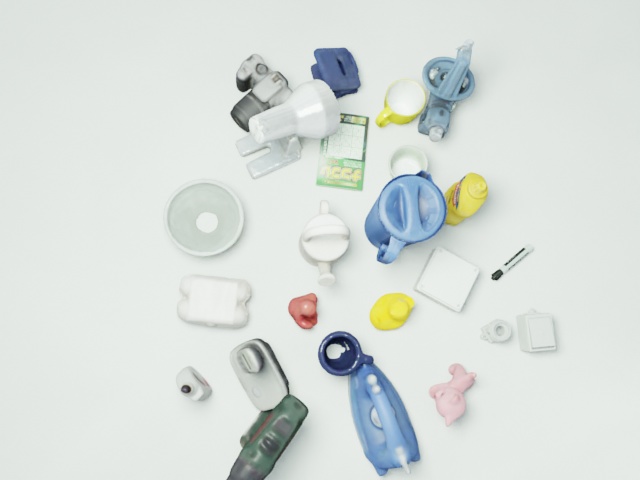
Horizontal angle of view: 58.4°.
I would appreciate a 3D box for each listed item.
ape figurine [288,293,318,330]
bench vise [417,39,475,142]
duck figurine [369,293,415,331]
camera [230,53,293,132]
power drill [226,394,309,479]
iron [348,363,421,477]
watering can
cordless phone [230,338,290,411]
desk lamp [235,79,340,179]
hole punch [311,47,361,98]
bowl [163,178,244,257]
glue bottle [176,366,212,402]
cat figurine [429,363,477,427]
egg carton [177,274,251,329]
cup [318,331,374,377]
[{"bbox_3d":[-0.029,0.147,1.211,0.076,0.092,0.078,30,80,0],"label":"ape figurine"},{"bbox_3d":[0.289,-0.324,1.247,0.121,0.219,0.207,-4,82,-6],"label":"bench vise"},{"bbox_3d":[0.158,0.153,1.232,0.104,0.086,0.077,-30,85,-9],"label":"duck figurine"},{"bbox_3d":[-0.142,-0.318,1.264,0.137,0.100,0.143,-44,88,-10],"label":"camera"},{"bbox_3d":[-0.111,0.399,1.107,0.075,0.208,0.230,37,80,1],"label":"power drill"},{"bbox_3d":[0.125,0.352,1.171,0.119,0.141,0.258,-20,84,-8],"label":"iron"},{"bbox_3d":[0.013,0.004,1.185,0.101,0.194,0.173,-22,84,-8],"label":"watering can"},{"bbox_3d":[-0.119,0.270,1.137,0.094,0.185,0.147,-32,86,-9],"label":"cordless phone"},{"bbox_3d":[-0.071,-0.230,1.201,0.203,0.213,0.118,-27,85,-9],"label":"desk lamp"},{"bbox_3d":[0.038,-0.384,1.297,0.101,0.091,0.109,-19,84,-8],"label":"hole punch"},{"bbox_3d":[-0.244,-0.043,1.227,0.167,0.074,0.167,1,82,-5],"label":"bowl"},{"bbox_3d":[-0.253,0.288,1.127,0.078,0.173,0.037,43,80,2],"label":"glue bottle"},{"bbox_3d":[0.283,0.325,1.203,0.067,0.117,0.128,43,80,2],"label":"cat figurine"},{"bbox_3d":[-0.223,0.130,1.206,0.150,0.069,0.107,6,81,-5],"label":"egg carton"},{"bbox_3d":[0.051,0.239,1.204,0.118,0.095,0.092,11,81,-4],"label":"cup"}]
